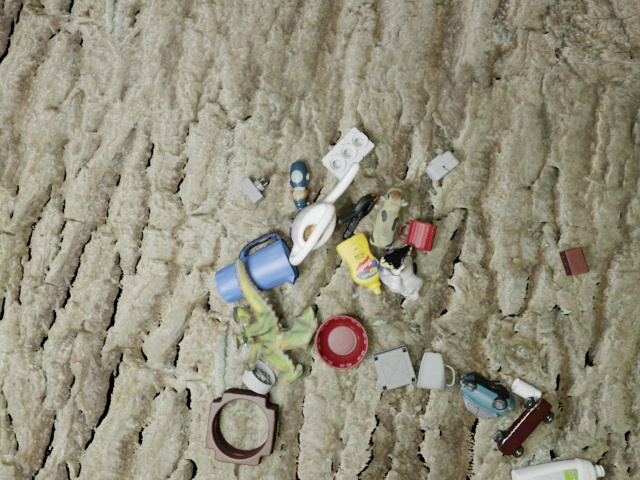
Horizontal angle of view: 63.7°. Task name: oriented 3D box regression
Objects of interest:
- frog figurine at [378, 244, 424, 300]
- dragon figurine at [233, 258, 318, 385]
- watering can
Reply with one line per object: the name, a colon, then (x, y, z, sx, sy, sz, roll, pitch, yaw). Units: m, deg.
frog figurine: (0.248, 0.106, 1.568, 0.122, 0.141, 0.156, -9, -48, 22)
dragon figurine: (-0.127, 0.248, 1.540, 0.243, 0.407, 0.123, -5, 9, -20)
watering can: (0.005, -0.078, 1.548, 0.103, 0.349, 0.225, 33, -5, -13)
